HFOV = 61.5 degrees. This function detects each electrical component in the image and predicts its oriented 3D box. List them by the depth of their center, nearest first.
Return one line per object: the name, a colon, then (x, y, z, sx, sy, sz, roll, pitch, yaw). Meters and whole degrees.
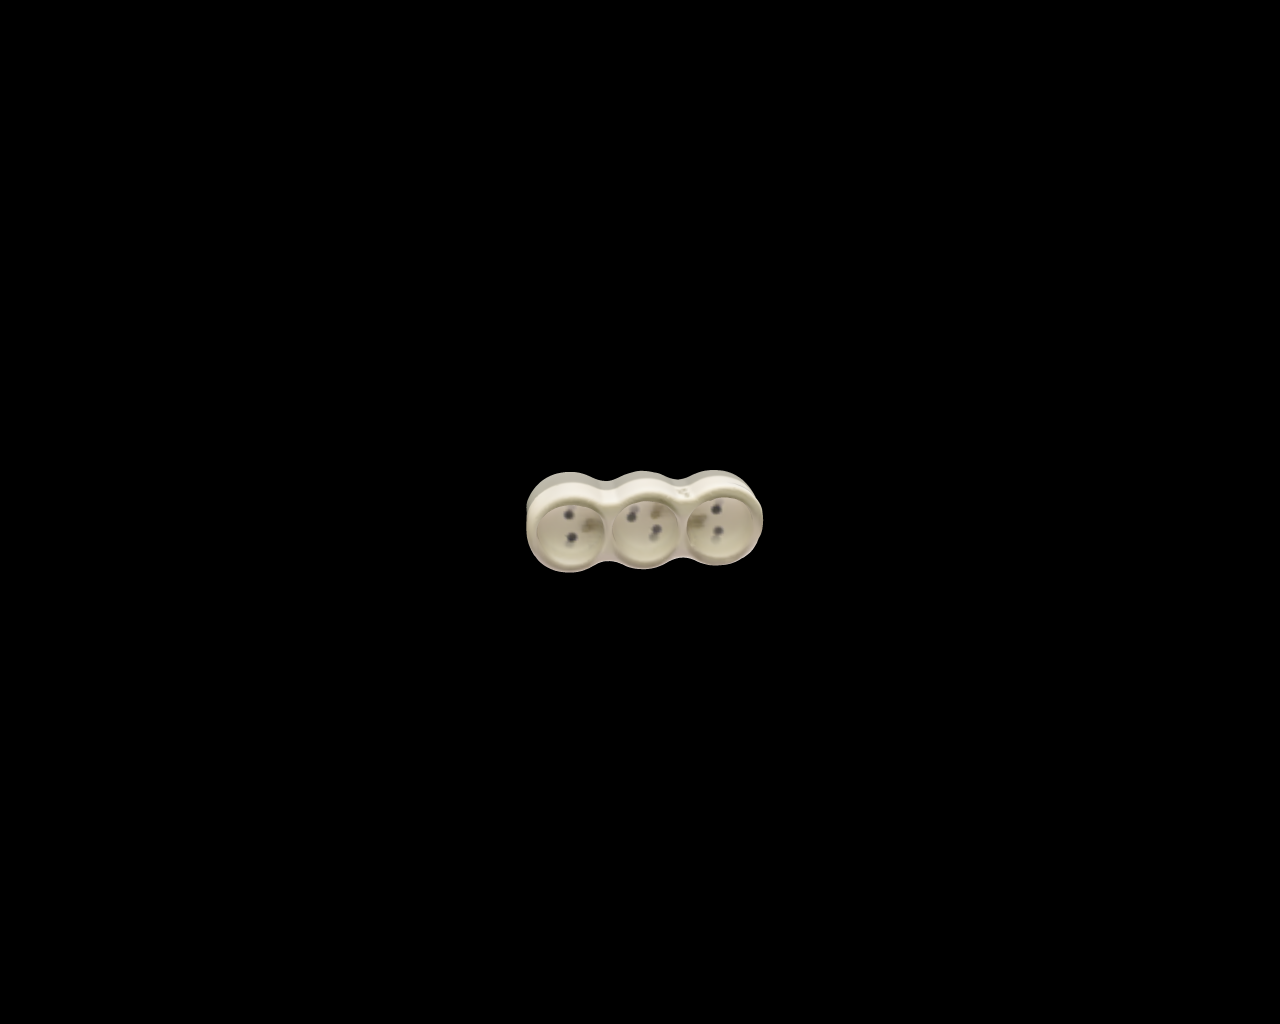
electrical component: (0.001, -0.003, 0.650, 0.138, 0.052, 0.074, -2, 24, -5)
